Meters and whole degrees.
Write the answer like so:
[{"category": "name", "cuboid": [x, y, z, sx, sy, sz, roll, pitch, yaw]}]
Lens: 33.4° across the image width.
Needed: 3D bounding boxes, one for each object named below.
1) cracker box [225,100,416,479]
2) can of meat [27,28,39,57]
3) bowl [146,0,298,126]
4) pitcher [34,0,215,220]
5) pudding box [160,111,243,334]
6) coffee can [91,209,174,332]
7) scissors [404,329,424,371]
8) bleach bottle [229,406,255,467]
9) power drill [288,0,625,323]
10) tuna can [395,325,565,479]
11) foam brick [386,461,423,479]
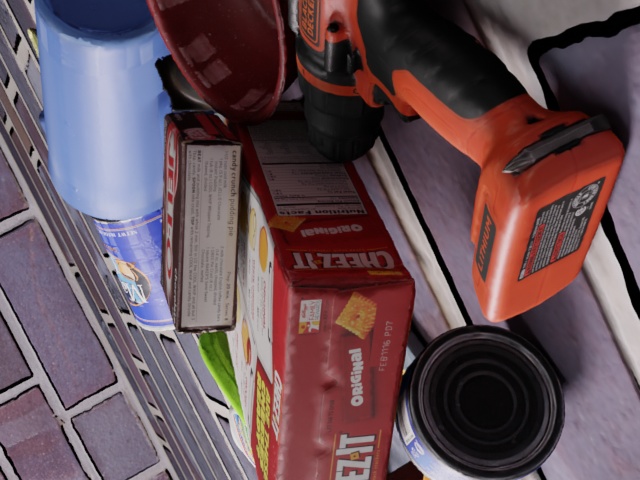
[{"category": "cracker box", "cuboid": [-0.011, 0.034, 0.626, 0.214, 0.072, 0.164, -113, 23, -56]}, {"category": "can of meat", "cuboid": [-0.224, -0.174, 1.041, 0.058, 0.083, 0.102, 40, 153, 50]}, {"category": "bowl", "cuboid": [-0.045, -0.149, 0.603, 0.162, 0.055, 0.162, 43, 147, 36]}, {"category": "pitcher", "cuboid": [-0.165, -0.127, 0.905, 0.243, 0.149, 0.145, 103, 151, -60]}, {"category": "pudding box", "cuboid": [-0.071, -0.013, 0.625, 0.090, 0.039, 0.113, -129, 39, -69]}, {"category": "coffee can", "cuboid": [-0.173, 0.012, 1.145, 0.103, 0.102, 0.140, 34, 147, 56]}, {"category": "scissors", "cuboid": [0.060, 0.062, 0.708, 0.096, 0.016, 0.202, 22, 137, 62]}, {"category": "bleach bottle", "cuboid": [-0.060, 0.224, 1.210, 0.251, 0.068, 0.102, 146, 103, -74]}, {"category": "power drill", "cuboid": [0.048, -0.055, 0.496, 0.188, 0.057, 0.184, 52, 160, 28]}, {"category": "tuna can", "cuboid": [0.084, 0.089, 0.563, 0.086, 0.086, 0.034, 57, 161, 16]}, {"category": "foam brick", "cuboid": [0.082, 0.212, 0.809, 0.078, 0.053, 0.051, 66, 162, -14]}]
